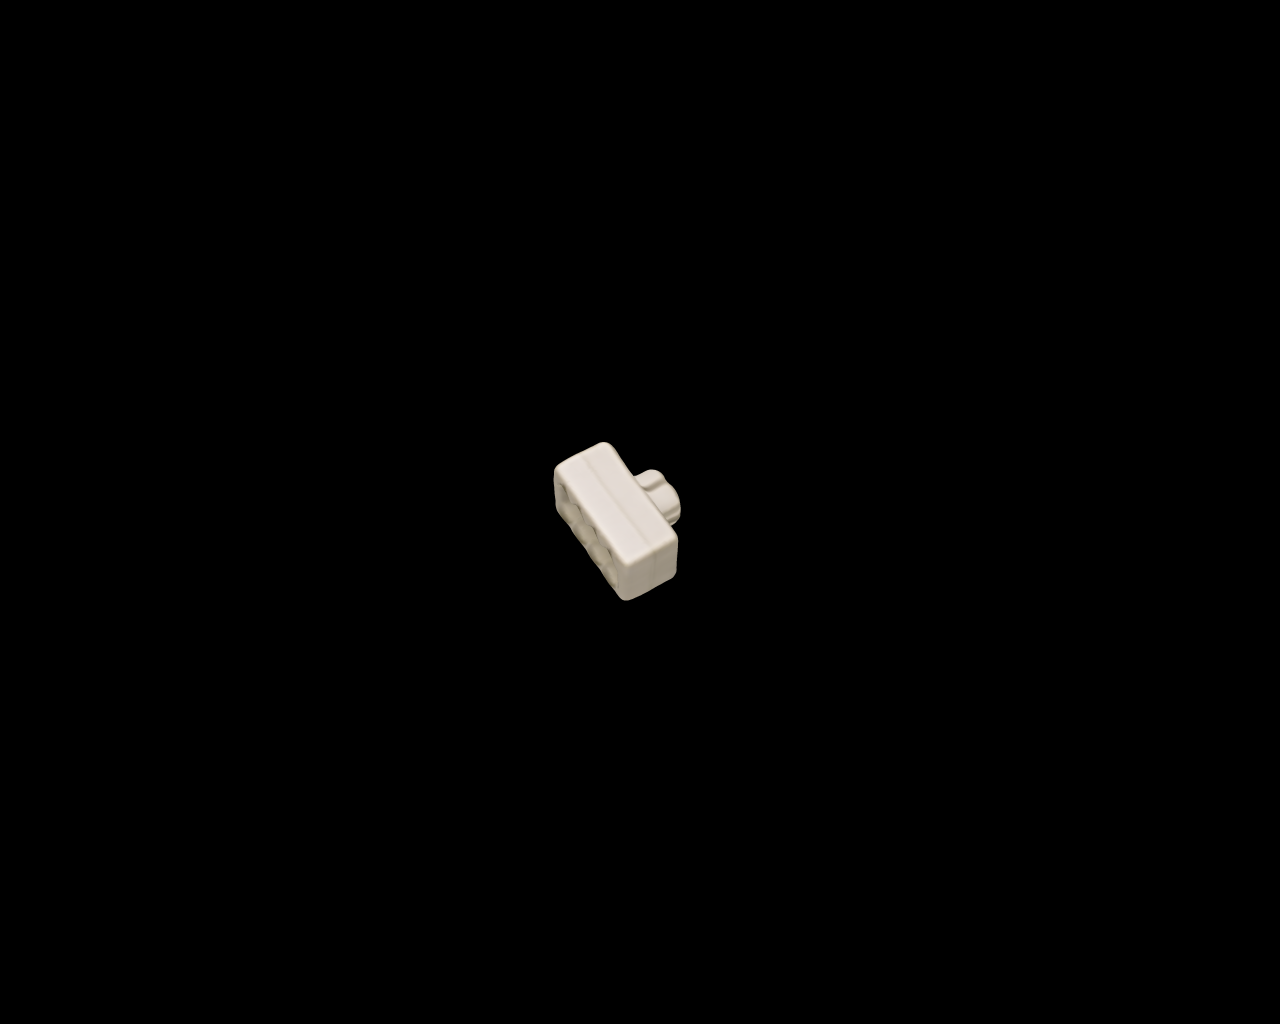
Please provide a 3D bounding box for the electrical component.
[{"bbox_3d":[0.001,-0.003,0.650,0.076,0.083,0.047,-28,-28,-16],"label":"electrical component"}]
